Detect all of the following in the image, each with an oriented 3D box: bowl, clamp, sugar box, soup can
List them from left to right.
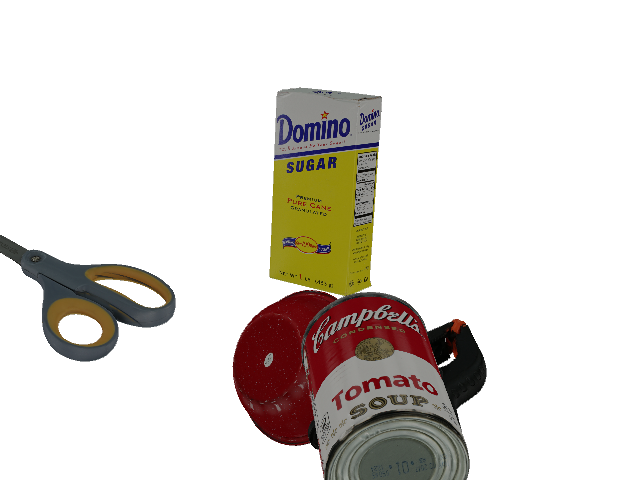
[{"bbox_3d":[-0.036,0.123,1.078,0.162,0.162,0.055,0,-15,40],"label":"bowl"},{"bbox_3d":[0.003,-0.046,0.963,0.093,0.176,0.048,11,18,35],"label":"sugar box"},{"bbox_3d":[0.029,0.080,0.520,0.068,0.068,0.102,0,29,-7],"label":"soup can"},{"bbox_3d":[0.084,0.117,0.801,0.120,0.039,0.171,18,39,32],"label":"clamp"}]

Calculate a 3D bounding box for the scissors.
[{"bbox_3d":[-0.197,0.030,0.725,0.202,0.016,0.096,15,39,14],"label":"scissors"}]
